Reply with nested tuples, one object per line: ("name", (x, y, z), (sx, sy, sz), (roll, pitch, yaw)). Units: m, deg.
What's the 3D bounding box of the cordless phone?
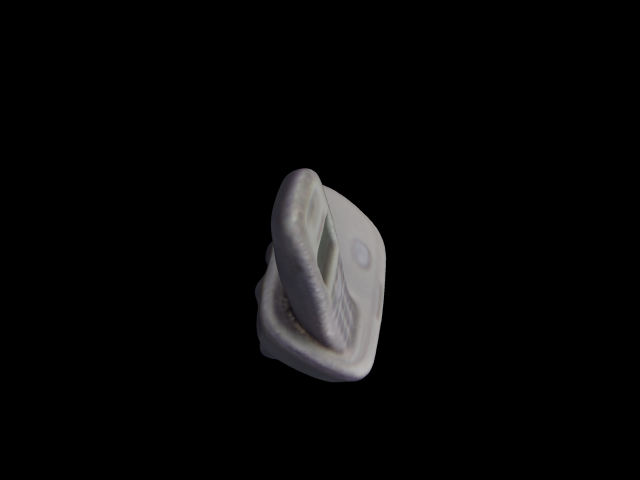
("cordless phone", (0.004, 0.001, 0.400), (0.094, 0.185, 0.147), (5, 53, 4))
